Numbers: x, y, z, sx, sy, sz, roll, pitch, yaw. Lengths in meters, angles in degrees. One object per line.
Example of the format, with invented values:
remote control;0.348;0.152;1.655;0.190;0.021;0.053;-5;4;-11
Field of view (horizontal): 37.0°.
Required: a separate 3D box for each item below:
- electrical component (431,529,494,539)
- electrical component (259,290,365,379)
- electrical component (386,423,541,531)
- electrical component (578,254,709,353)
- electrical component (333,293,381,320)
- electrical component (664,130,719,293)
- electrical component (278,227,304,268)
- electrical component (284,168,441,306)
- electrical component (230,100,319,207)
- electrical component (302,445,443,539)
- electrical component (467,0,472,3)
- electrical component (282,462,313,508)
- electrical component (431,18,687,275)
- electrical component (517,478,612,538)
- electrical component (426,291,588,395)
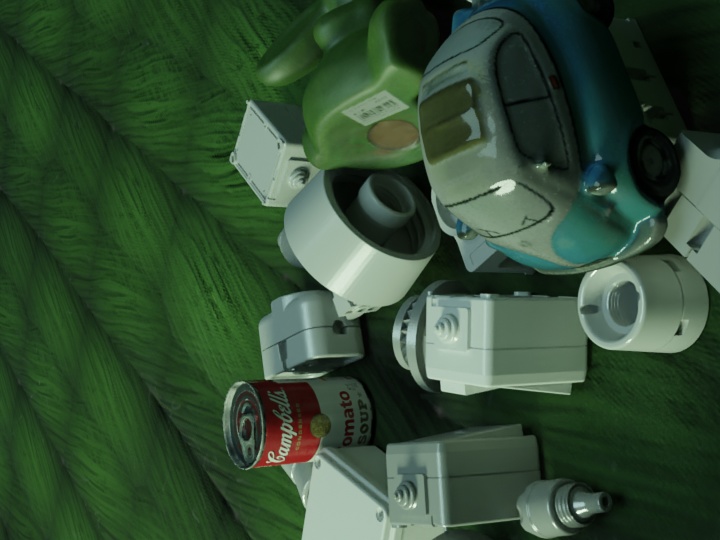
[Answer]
electrical component;0.063;0.213;0.695;0.051;0.080;0.080;-51;48;51
electrical component;-0.042;0.052;0.885;0.095;0.054;0.059;-29;65;54
electrical component;0.061;0.131;0.683;0.062;0.096;0.061;-17;74;56
electrical component;0.153;0.018;0.588;0.055;0.047;0.055;-3;87;57
electrical component;0.000;0.000;0.830;0.066;0.048;0.055;-41;63;49
electrical component;0.191;-0.027;0.528;0.089;0.050;0.055;57;135;42
electrical component;-0.048;-0.023;0.906;0.062;0.043;0.043;10;98;58
electrical component;0.007;-0.035;0.766;0.060;0.108;0.108;-49;49;37
electrical component;-0.059;-0.094;0.909;0.096;0.061;0.061;51;130;45
electrical component;0.008;0.200;0.801;0.109;0.056;0.108;27;111;55
electrical component;0.106;-0.212;0.655;0.108;0.060;0.108;-3;87;57
electrical component;-0.040;0.167;0.892;0.065;0.044;0.044;38;121;56
electrical component;0.110;-0.072;0.644;0.150;0.062;0.089;-46;52;47
electrical component;0.124;0.141;0.642;0.061;0.035;0.035;-25;68;52
electrical component;0.083;0.044;0.650;0.062;0.096;0.061;1;90;57
